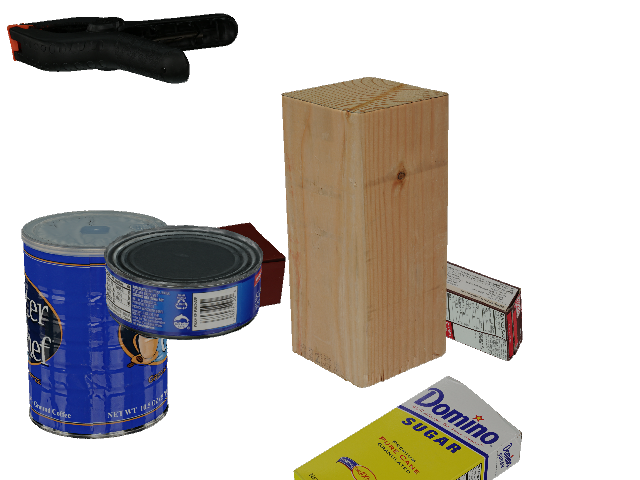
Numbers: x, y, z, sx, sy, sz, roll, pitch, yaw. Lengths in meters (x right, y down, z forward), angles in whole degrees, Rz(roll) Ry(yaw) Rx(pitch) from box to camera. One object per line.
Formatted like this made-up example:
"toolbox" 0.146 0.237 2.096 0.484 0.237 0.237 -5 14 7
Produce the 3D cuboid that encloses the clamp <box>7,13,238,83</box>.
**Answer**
"clamp" -0.149 -0.150 0.804 0.172 0.039 0.120 10 22 21

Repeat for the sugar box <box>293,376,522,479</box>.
"sugar box" 0.075 0.189 0.899 0.176 0.048 0.093 -29 45 -25

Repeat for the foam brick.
"foam brick" -0.076 0.025 1.039 0.052 0.051 0.078 -9 31 -29

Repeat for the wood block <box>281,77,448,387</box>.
"wood block" 0.035 -0.009 0.800 0.090 0.206 0.090 -17 25 -36

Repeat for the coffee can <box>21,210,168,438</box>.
"coffee can" -0.162 0.058 0.774 0.103 0.140 0.103 2 15 -1

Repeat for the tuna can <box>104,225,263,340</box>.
"tuna can" -0.074 0.022 0.583 0.086 0.034 0.086 3 21 -1

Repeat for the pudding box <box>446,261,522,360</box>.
"pudding box" 0.152 0.069 1.108 0.114 0.039 0.090 19 -34 26
